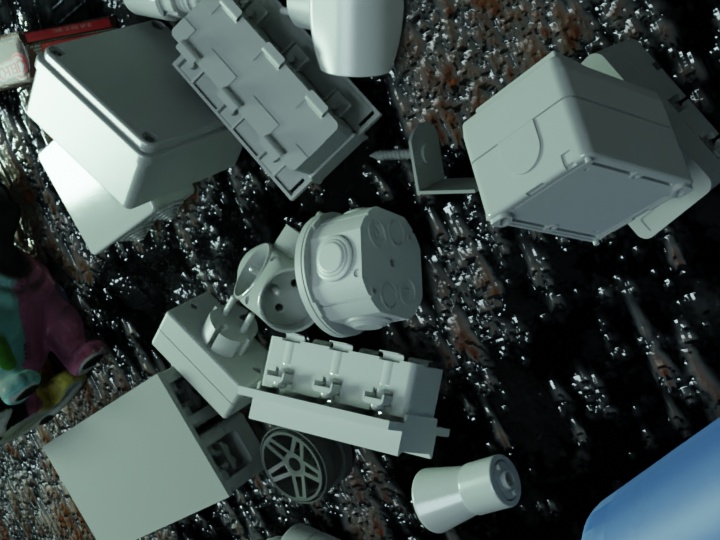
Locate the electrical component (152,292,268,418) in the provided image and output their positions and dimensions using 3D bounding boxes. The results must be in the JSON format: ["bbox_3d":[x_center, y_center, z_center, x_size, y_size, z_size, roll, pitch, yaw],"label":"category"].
[{"bbox_3d":[-0.099,0.050,0.791,0.083,0.047,0.075,43,129,14],"label":"electrical component"}]

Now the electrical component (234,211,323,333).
[{"bbox_3d":[-0.045,-0.004,0.718,0.044,0.077,0.079,32,92,-21],"label":"electrical component"}]

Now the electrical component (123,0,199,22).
[{"bbox_3d":[-0.123,-0.185,0.714,0.078,0.040,0.040,17,118,30],"label":"electrical component"}]

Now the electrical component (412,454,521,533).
[{"bbox_3d":[0.072,0.145,0.708,0.065,0.044,0.044,-25,93,36],"label":"electrical component"}]

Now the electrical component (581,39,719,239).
[{"bbox_3d":[0.142,-0.068,0.556,0.089,0.056,0.050,51,130,8],"label":"electrical component"}]

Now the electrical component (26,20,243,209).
[{"bbox_3d":[-0.145,-0.107,0.719,0.109,0.109,0.056,42,131,15],"label":"electrical component"}]

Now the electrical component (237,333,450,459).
[{"bbox_3d":[-0.008,0.082,0.722,0.121,0.079,0.063,8,84,34],"label":"electrical component"}]

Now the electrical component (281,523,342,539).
[{"bbox_3d":[-0.033,0.225,0.812,0.047,0.055,0.055,12,115,29],"label":"electrical component"}]

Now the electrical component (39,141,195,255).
[{"bbox_3d":[-0.180,-0.072,0.799,0.100,0.048,0.099,-29,91,41],"label":"electrical component"}]

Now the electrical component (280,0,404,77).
[{"bbox_3d":[-0.017,-0.160,0.643,0.079,0.043,0.077,16,118,31],"label":"electrical component"}]

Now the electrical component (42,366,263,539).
[{"bbox_3d":[-0.166,0.149,0.874,0.186,0.060,0.105,-31,89,41],"label":"electrical component"}]

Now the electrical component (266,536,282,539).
[{"bbox_3d":[-0.075,0.242,0.849,0.045,0.055,0.045,15,117,32],"label":"electrical component"}]

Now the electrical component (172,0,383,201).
[{"bbox_3d":[-0.057,-0.115,0.671,0.079,0.063,0.121,-43,80,11],"label":"electrical component"}]

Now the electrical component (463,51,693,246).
[{"bbox_3d":[0.104,-0.055,0.499,0.062,0.096,0.061,-34,59,41],"label":"electrical component"}]

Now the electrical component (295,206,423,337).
[{"bbox_3d":[0.000,0.000,0.676,0.051,0.080,0.080,-12,101,34],"label":"electrical component"}]
